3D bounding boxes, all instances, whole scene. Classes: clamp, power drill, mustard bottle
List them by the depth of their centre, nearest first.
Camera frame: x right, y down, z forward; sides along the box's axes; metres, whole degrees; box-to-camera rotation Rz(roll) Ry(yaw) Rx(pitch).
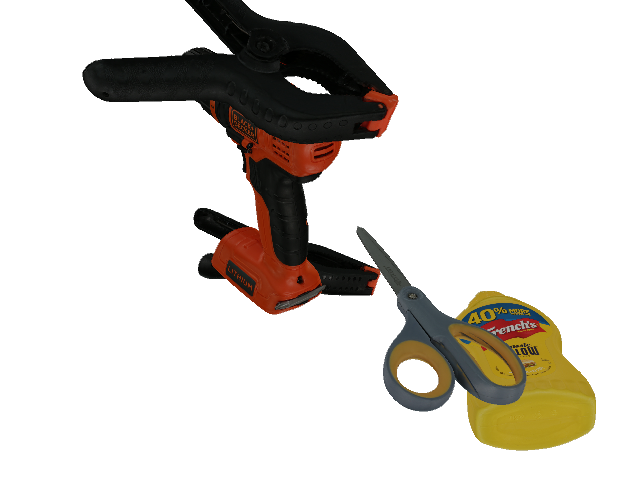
[{"bbox_3d":[-0.044,-0.095,0.603,0.171,0.120,0.039,28,-28,7],"label":"clamp"},{"bbox_3d":[-0.055,-0.048,0.855,0.057,0.188,0.185,-23,41,-29],"label":"power drill"},{"bbox_3d":[0.158,0.096,0.896,0.096,0.058,0.191,-7,26,-1],"label":"mustard bottle"},{"bbox_3d":[-0.038,0.024,1.125,0.210,0.036,0.164,16,18,-6],"label":"clamp"}]

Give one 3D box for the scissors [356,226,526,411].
[{"bbox_3d":[0.050,0.051,0.710,0.096,0.016,0.202,-20,39,-30],"label":"scissors"}]
